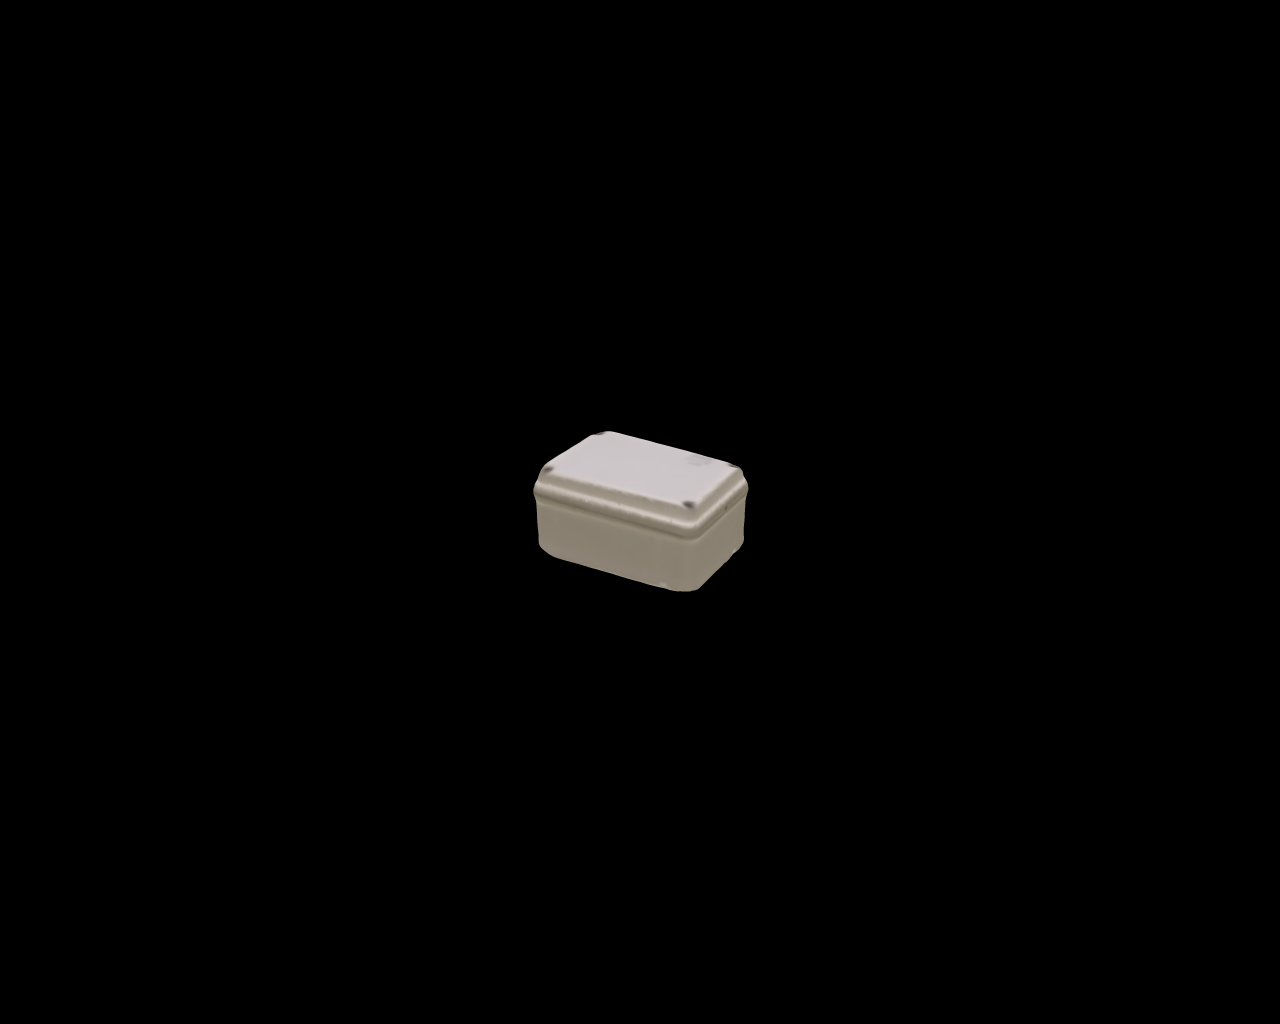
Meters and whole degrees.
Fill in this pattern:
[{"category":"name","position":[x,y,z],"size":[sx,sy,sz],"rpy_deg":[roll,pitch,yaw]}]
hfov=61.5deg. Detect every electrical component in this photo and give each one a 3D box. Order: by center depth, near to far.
[{"category":"electrical component","position":[0.001,-0.003,0.650],"size":[0.113,0.057,0.078],"rpy_deg":[16,32,27]}]
